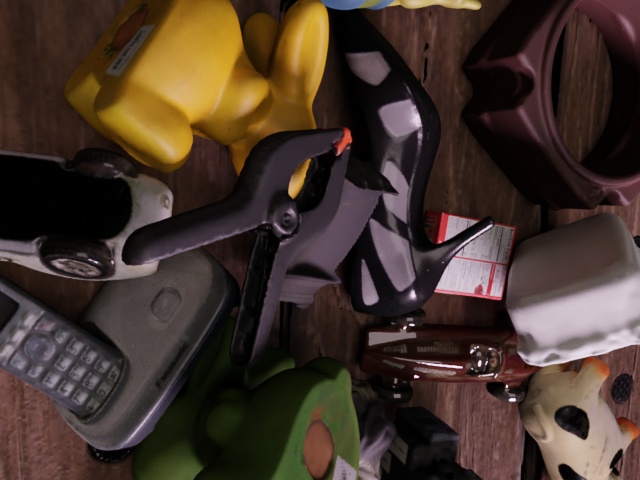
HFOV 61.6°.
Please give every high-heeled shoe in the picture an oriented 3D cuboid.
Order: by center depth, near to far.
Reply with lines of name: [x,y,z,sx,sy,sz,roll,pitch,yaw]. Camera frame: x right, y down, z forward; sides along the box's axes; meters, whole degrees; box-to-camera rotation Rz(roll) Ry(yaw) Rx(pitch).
high-heeled shoe: [0.039,-0.060,0.458,0.145,0.086,0.248,-31,86,23]

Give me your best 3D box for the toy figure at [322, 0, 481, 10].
toy figure: [0.052,-0.215,0.404,0.180,0.089,0.082,-14,121,-22]

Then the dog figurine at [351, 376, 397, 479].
dog figurine: [-0.017,0.215,0.430,0.172,0.121,0.190,1,72,-36]

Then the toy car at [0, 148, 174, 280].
toy car: [-0.194,-0.020,0.329,0.202,0.056,0.073,7,70,-2]

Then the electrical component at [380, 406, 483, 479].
electrical component: [0.082,0.221,0.474,0.058,0.115,0.134,5,98,-26]

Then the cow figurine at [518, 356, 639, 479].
cow figurine: [0.272,0.226,0.571,0.127,0.086,0.194,-40,113,-19]

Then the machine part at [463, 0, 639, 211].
machine part: [0.251,-0.144,0.505,0.201,0.087,0.201,43,82,-21]

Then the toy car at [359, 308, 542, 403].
toy car: [0.134,0.110,0.514,0.202,0.053,0.089,7,98,-24]

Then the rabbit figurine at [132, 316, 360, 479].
rabbit figurine: [-0.068,0.137,0.388,0.121,0.170,0.159,47,43,-42]

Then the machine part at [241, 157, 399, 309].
machine part: [-0.001,-0.001,0.420,0.084,0.039,0.139,20,115,-40]

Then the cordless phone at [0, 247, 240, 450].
cordless phone: [-0.164,0.037,0.369,0.184,0.089,0.146,35,84,-10]

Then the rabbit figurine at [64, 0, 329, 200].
rabbit figurine: [-0.063,-0.100,0.384,0.173,0.122,0.162,40,72,-37]
